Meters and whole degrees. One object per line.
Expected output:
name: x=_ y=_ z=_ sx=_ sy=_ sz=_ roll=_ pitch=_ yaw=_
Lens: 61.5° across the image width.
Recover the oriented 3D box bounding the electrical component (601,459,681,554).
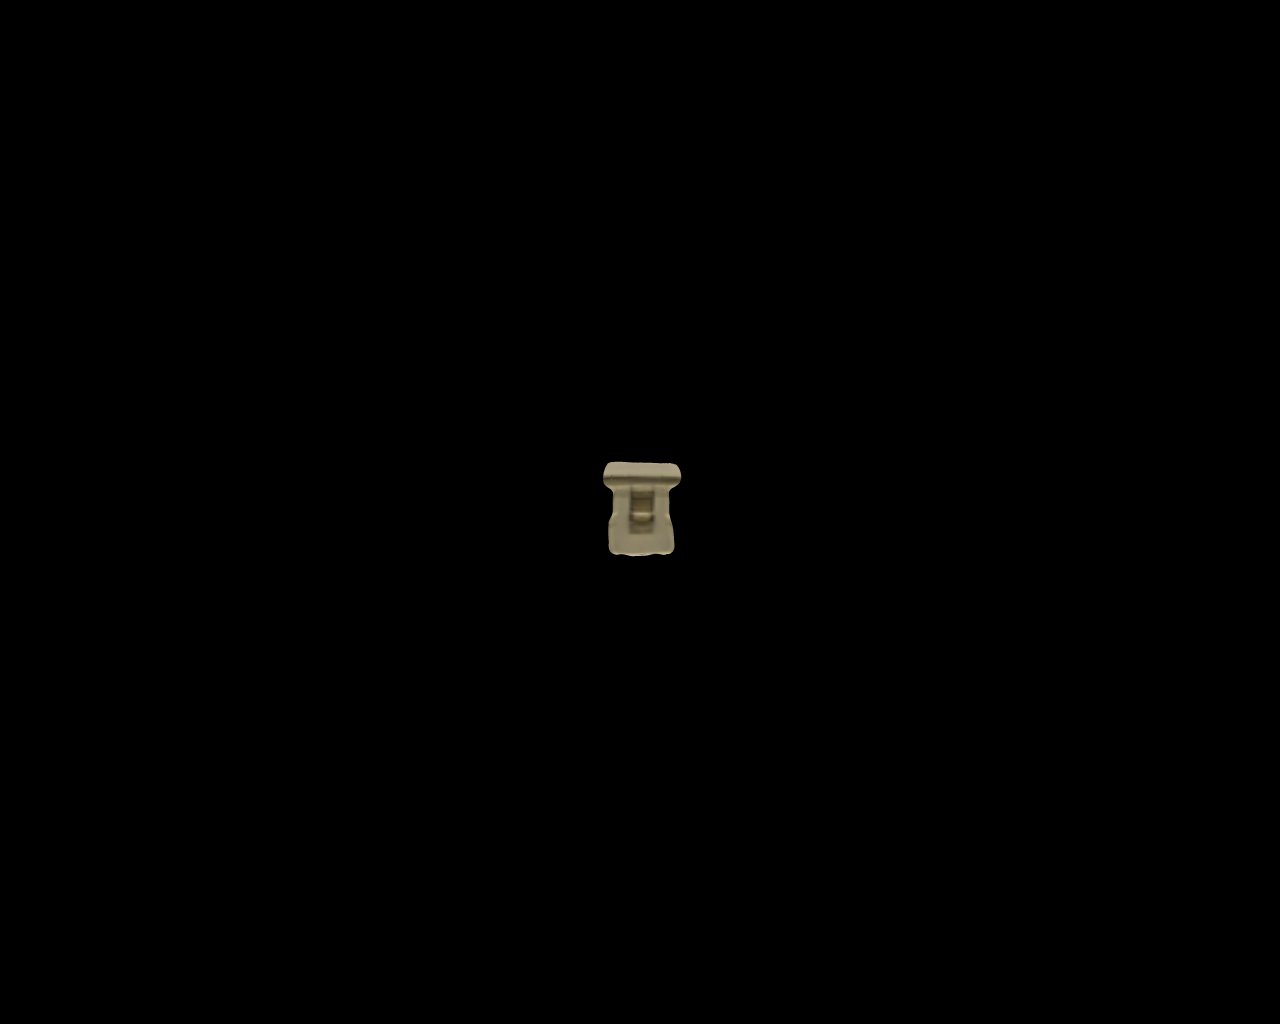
electrical component: x=0.001 y=-0.003 z=0.650 sx=0.048 sy=0.055 sz=0.066 roll=0 pitch=-2 yaw=-4
